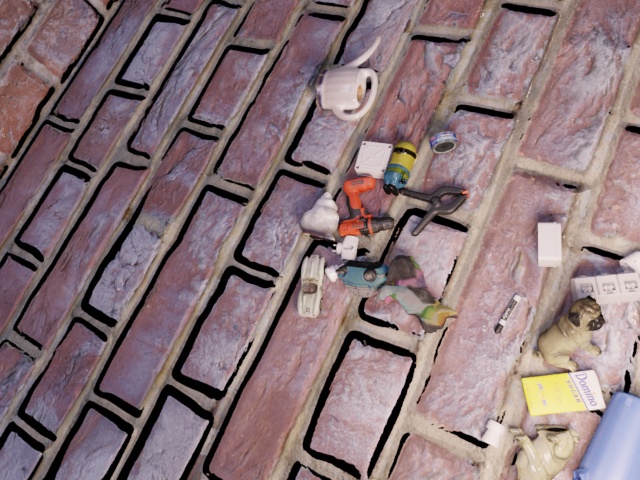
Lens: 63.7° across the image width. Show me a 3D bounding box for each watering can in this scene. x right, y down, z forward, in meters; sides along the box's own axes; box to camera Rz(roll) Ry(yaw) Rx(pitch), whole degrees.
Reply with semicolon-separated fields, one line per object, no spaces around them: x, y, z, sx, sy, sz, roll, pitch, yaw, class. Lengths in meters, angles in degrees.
0.103;-0.574;1.832;0.224;0.353;0.102;4;-19;22;watering can

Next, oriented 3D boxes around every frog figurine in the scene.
0.005;-0.083;1.656;0.122;0.161;0.137;17;-11;-34;frog figurine
